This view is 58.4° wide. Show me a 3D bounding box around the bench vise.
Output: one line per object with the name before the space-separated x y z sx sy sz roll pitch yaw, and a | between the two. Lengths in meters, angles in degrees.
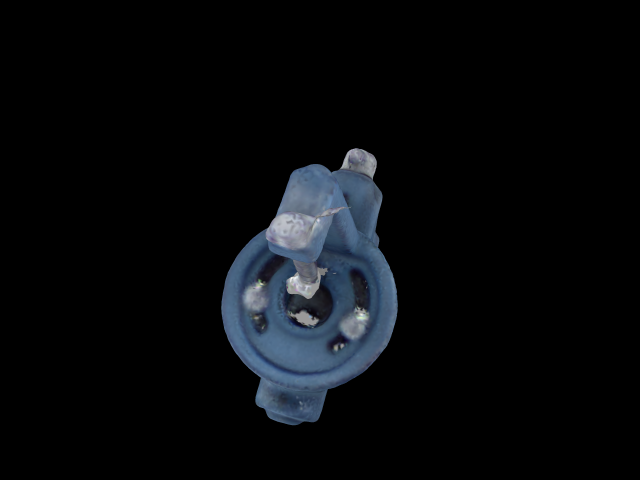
bench vise | -0.008 0.001 0.400 0.121 0.220 0.207 -1 57 0
